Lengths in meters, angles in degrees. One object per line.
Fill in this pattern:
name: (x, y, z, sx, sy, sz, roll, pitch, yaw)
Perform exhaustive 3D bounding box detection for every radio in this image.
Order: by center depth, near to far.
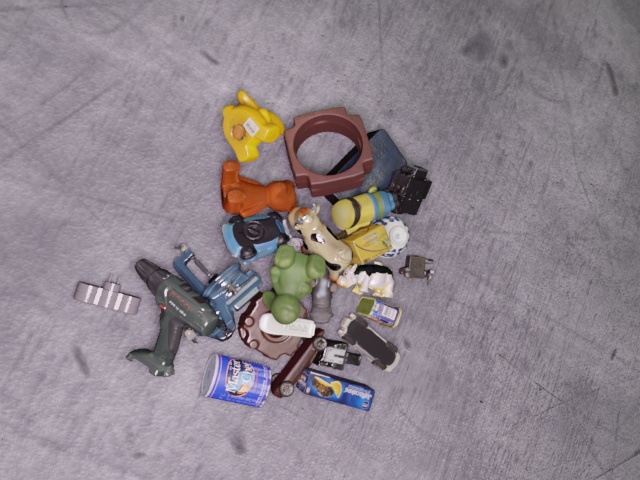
radio: (0.116, -0.174, 1.429, 0.229, 0.073, 0.131, -46, 106, -14)

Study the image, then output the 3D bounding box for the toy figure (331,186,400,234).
toy figure: (0.112, -0.082, 1.341, 0.180, 0.089, 0.082, -16, 61, -15)

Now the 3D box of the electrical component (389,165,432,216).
electrical component: (0.238, -0.135, 1.440, 0.115, 0.058, 0.134, -2, 117, -49)

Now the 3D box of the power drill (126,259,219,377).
power drill: (-0.345, 0.177, 1.178, 0.232, 0.086, 0.207, 27, 92, 14)

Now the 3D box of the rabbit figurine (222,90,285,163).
rabbit figurine: (-0.158, -0.273, 1.295, 0.162, 0.122, 0.173, 44, 31, 12)

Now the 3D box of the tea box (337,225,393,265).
tea box: (0.098, 0.010, 1.368, 0.098, 0.170, 0.068, -27, 101, -21)

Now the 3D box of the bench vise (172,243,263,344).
bench vise: (-0.265, 0.115, 1.258, 0.223, 0.129, 0.240, -43, 84, -7)

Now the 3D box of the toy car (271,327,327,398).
toy car: (-0.050, 0.309, 1.353, 0.053, 0.089, 0.202, 43, 74, -14)

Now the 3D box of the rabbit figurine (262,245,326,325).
rabbit figurine: (-0.080, 0.118, 1.250, 0.121, 0.159, 0.170, 23, 60, -17)

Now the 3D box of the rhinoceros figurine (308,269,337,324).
rhinoceros figurine: (0.003, 0.116, 1.368, 0.073, 0.112, 0.190, 3, 77, -7)

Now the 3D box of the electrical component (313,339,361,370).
electrical component: (0.046, 0.300, 1.412, 0.119, 0.048, 0.074, 11, 86, -22)

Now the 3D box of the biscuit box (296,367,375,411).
biscuit box: (0.043, 0.389, 1.403, 0.202, 0.063, 0.059, 21, 83, -20)

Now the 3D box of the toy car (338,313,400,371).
toy car: (0.132, 0.276, 1.443, 0.201, 0.056, 0.073, 41, 75, -14)

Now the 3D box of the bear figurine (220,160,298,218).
bear figurine: (-0.138, -0.114, 1.299, 0.196, 0.132, 0.120, -2, 67, -16)

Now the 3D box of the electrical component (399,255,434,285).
electrical component: (0.273, 0.083, 1.504, 0.102, 0.045, 0.078, 14, 86, -21)

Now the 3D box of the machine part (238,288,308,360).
machine part: (-0.113, 0.210, 1.346, 0.179, 0.056, 0.179, 0, 90, -23)

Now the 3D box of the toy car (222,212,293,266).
toy car: (-0.154, 0.000, 1.280, 0.162, 0.103, 0.109, -15, 68, -23)

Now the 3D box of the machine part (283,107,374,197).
machine part: (0.020, -0.217, 1.336, 0.201, 0.087, 0.201, -14, 70, -3)

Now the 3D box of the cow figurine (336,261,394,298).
cow figurine: (0.119, 0.097, 1.431, 0.167, 0.068, 0.098, 15, 79, -25)

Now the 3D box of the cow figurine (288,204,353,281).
cow figurine: (-0.003, -0.004, 1.289, 0.195, 0.127, 0.085, 45, 66, 10)
